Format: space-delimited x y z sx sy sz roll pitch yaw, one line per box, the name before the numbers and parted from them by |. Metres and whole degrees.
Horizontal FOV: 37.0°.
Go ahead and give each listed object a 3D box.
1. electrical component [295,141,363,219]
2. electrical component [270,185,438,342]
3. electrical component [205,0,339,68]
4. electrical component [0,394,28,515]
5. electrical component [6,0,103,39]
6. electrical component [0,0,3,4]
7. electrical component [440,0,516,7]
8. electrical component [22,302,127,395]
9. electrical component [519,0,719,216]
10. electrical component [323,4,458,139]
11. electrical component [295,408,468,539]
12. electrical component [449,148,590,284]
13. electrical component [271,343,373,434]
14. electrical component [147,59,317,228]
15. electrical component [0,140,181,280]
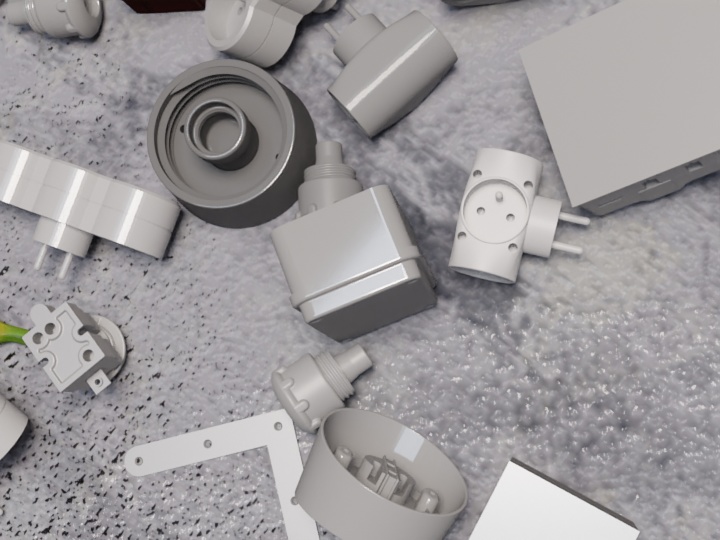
electrical component | -0.019 -0.052 0.698 0.048 0.048 0.062 -5 75 8
electrical component | 0.000 0.000 0.652 0.078 0.113 0.057 -22 77 5
electrical component | -0.036 -0.192 0.706 0.138 0.074 0.052 -51 49 24
electrical component | -0.270 0.145 0.708 0.138 0.052 0.073 -44 111 -2
electrical component | -0.214 -0.182 0.747 0.062 0.048 0.048 -5 82 15
electrical component | -0.284 -0.211 0.763 0.065 0.044 0.044 25 87 7
electrical component | 0.083 -0.203 0.683 0.080 0.080 0.051 -8 87 8
electrical component | -0.182 0.052 0.704 0.048 0.055 0.066 -39 78 2
electrical component | 0.204 -0.115 0.638 0.186 0.060 0.105 -22 75 23
electrical component | 0.009 -0.140 0.704 0.077 0.044 0.079 -42 78 2
electrical component | 0.012 0.130 0.643 0.099 0.099 0.064 28 94 12
electrical component | 0.103 -0.030 0.674 0.079 0.044 0.077 13 85 10
electrical component | -0.022 0.070 0.682 0.062 0.048 0.048 -34 79 -3
electrical component | -0.087 -0.085 0.704 0.108 0.060 0.108 -1 82 9
electrical component | -0.195 -0.031 0.718 0.138 0.052 0.073 19 86 11
